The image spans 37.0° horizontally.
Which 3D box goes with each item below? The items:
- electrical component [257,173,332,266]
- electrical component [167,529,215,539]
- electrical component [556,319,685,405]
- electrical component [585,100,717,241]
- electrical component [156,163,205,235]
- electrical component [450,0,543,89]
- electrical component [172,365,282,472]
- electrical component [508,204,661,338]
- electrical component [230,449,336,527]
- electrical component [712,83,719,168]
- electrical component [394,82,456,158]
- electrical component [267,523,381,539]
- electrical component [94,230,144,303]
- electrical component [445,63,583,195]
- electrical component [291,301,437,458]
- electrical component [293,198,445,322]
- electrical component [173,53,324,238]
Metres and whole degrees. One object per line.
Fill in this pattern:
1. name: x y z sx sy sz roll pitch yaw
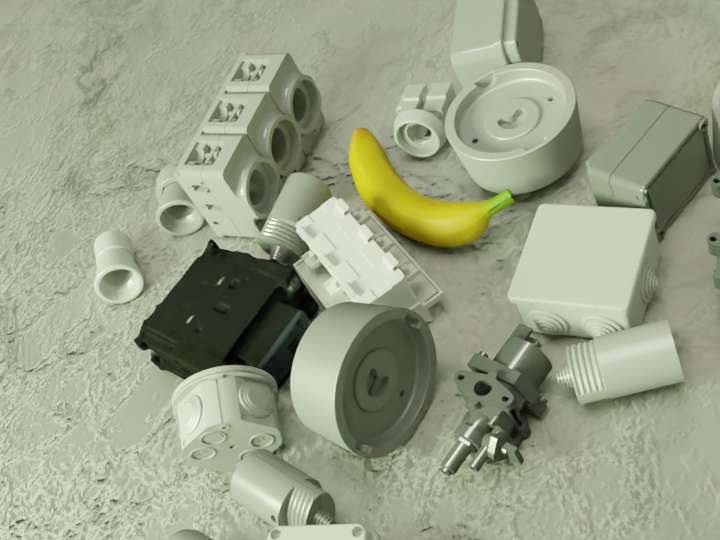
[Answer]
1. electrical component: -0.059 -0.039 0.931 0.043 0.043 0.081 5 56 30
2. electrical component: -0.109 0.210 0.749 0.055 0.045 0.045 18 63 37
3. electrical component: 0.174 0.064 0.729 0.081 0.043 0.043 -16 48 15
4. electrical component: 0.222 -0.082 0.812 0.061 0.061 0.096 29 70 40
5. electrical component: -0.169 -0.067 1.008 0.045 0.045 0.055 -19 47 11
6. electrical component: 0.123 -0.202 0.950 0.057 0.078 0.113 -9 50 23
7. electrical component: -0.098 0.111 0.803 0.080 0.080 0.051 -22 52 9
8. electrical component: 0.166 0.002 0.780 0.100 0.048 0.099 5 56 30
9. electrical component: -0.049 0.163 0.759 0.081 0.043 0.043 23 66 38
10. electrical component: 0.314 -0.117 0.795 0.108 0.060 0.108 -14 49 16
11. electrical component: 0.058 -0.133 0.949 0.066 0.048 0.055 0 46 27
12. electrical component: -0.024 0.223 0.688 0.078 0.057 0.113 -7 51 21
13. electrical component: -0.225 -0.006 0.989 0.044 0.044 0.065 -28 42 3
14. electrical component: 0.130 -0.111 0.883 0.108 0.060 0.108 -14 49 16
15. electrical component: -0.002 0.074 0.769 0.060 0.108 0.108 13 60 41
16. electrical component: 0.000 0.000 0.855 0.079 0.063 0.121 -36 46 -4
17. electrical component: -0.093 -0.114 0.977 0.062 0.089 0.150 5 56 29
